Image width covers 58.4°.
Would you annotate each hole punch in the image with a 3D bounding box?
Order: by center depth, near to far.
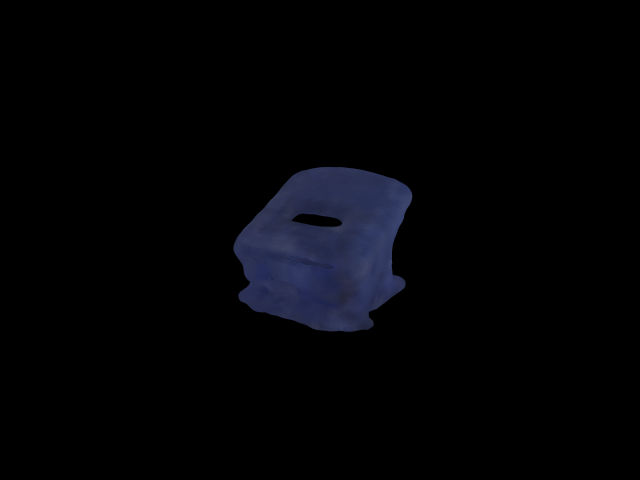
[{"bbox_3d":[0.004,0.001,0.400,0.108,0.091,0.101,11,21,30],"label":"hole punch"}]
